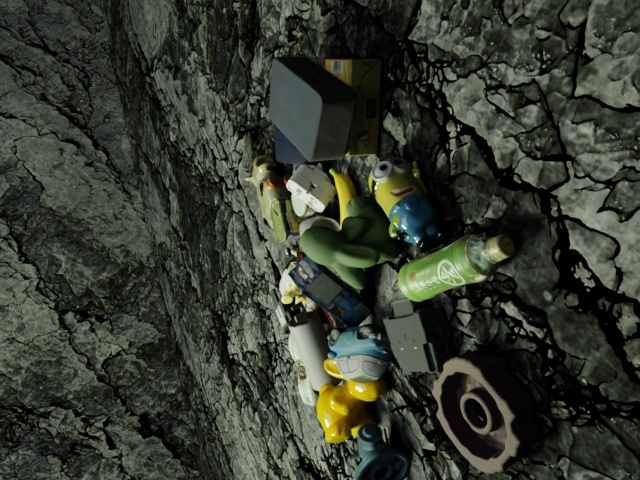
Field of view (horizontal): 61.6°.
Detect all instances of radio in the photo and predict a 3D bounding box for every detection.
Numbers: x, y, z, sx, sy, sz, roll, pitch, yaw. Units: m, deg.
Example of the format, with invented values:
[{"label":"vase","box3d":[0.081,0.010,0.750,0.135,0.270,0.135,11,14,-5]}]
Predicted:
[{"label":"radio","box3d":[-0.022,-0.246,0.998,0.230,0.073,0.131,-127,37,-47]}]

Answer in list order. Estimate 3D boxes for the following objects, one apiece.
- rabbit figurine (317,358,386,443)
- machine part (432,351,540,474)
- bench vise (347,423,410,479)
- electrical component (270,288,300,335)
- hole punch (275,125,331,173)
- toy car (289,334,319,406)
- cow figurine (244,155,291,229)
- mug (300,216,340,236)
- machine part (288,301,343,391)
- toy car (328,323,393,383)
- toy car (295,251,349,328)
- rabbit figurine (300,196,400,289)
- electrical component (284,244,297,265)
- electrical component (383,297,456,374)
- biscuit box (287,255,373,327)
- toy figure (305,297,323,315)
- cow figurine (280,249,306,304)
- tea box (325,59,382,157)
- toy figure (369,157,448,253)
[{"label":"rabbit figurine","box3d":[0.076,0.319,1.132,0.173,0.122,0.162,-53,43,36]},{"label":"machine part","box3d":[0.250,0.260,0.824,0.180,0.056,0.179,31,127,54]},{"label":"bench vise","box3d":[0.126,0.492,1.058,0.241,0.129,0.223,-134,44,-56]},{"label":"electrical component","box3d":[-0.091,0.184,1.425,0.119,0.048,0.074,64,148,27]},{"label":"hole punch","box3d":[-0.037,-0.218,1.160,0.116,0.092,0.142,22,115,53]},{"label":"toy car","box3d":[-0.036,0.317,1.358,0.073,0.056,0.201,-30,73,60]},{"label":"cow figurine","box3d":[-0.124,-0.122,1.356,0.127,0.085,0.195,-22,81,55]},{"label":"mug","box3d":[-0.002,-0.004,1.183,0.107,0.081,0.109,-153,49,-68]},{"label":"machine part","box3d":[-0.009,0.252,1.225,0.079,0.079,0.243,0,113,61]},{"label":"toy car","box3d":[0.085,0.223,1.036,0.162,0.109,0.103,-21,55,54]},{"label":"toy car","box3d":[0.008,0.110,1.175,0.202,0.053,0.089,63,168,-7]},{"label":"rabbit figurine","box3d":[0.049,0.015,0.987,0.159,0.170,0.121,57,144,37]},{"label":"electrical component","box3d":[-0.066,0.061,1.366,0.063,0.021,0.094,-26,76,60]},{"label":"electrical component","box3d":[0.170,0.164,0.936,0.115,0.058,0.134,-30,73,58]},{"label":"biscuit box","box3d":[0.025,0.104,1.049,0.059,0.202,0.063,-45,45,3]},{"label":"toy figure","box3d":[-0.015,0.168,1.275,0.064,0.058,0.154,34,132,16]},{"label":"cow figurine","box3d":[-0.048,0.071,1.283,0.167,0.068,0.098,-63,32,35]},{"label":"tea box","box3d":[0.058,-0.246,0.993,0.098,0.068,0.169,34,129,56]},{"label":"toy figure","box3d":[0.140,-0.057,0.896,0.180,0.082,0.089,62,145,25]}]
